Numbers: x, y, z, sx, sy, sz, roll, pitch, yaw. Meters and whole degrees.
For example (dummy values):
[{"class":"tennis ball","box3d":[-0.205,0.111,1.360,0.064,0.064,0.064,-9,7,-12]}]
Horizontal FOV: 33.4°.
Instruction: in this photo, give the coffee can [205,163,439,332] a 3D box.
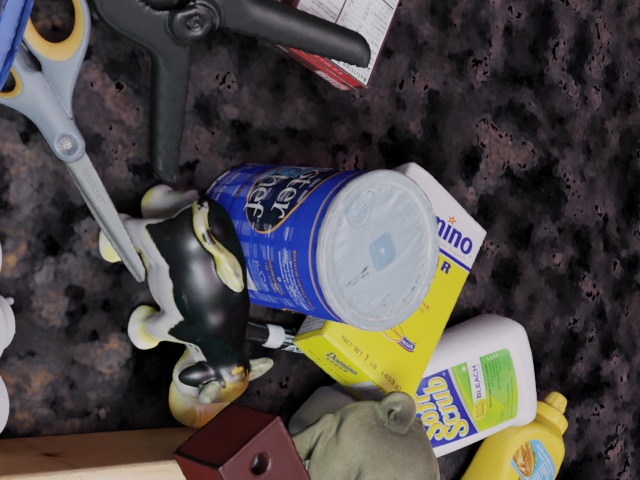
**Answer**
[{"class":"coffee can","box3d":[-0.005,0.001,0.722,0.102,0.141,0.103,-6,99,-40]}]

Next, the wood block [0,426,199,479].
[{"class":"wood block","box3d":[-0.129,0.173,0.670,0.205,0.091,0.090,4,91,-40]}]

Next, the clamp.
[{"class":"clamp","box3d":[-0.084,-0.130,0.647,0.165,0.036,0.209,-36,132,10]}]

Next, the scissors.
[{"class":"scissors","box3d":[-0.140,-0.076,0.633,0.096,0.016,0.201,-41,106,4]}]

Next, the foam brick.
[{"class":"foam brick","box3d":[-0.042,0.147,0.646,0.052,0.051,0.078,-39,117,-32]}]

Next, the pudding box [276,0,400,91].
[{"class":"pudding box","box3d":[0.014,-0.179,0.784,0.089,0.039,0.113,30,78,-40]}]

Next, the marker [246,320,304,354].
[{"class":"marker","box3d":[-0.018,0.075,0.800,0.120,0.020,0.020,15,86,-41]}]

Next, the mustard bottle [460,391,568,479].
[{"class":"mustard bottle","box3d":[0.167,0.213,0.949,0.191,0.058,0.096,-51,130,-24]}]

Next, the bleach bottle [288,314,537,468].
[{"class":"bleach bottle","box3d":[0.066,0.142,0.853,0.250,0.068,0.102,-19,108,-35]}]

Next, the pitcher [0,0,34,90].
[{"class":"pitcher","box3d":[-0.235,-0.102,0.504,0.145,0.149,0.243,60,40,-80]}]

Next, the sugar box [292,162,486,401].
[{"class":"sugar box","box3d":[0.058,0.033,0.809,0.093,0.048,0.176,42,58,-21]}]
